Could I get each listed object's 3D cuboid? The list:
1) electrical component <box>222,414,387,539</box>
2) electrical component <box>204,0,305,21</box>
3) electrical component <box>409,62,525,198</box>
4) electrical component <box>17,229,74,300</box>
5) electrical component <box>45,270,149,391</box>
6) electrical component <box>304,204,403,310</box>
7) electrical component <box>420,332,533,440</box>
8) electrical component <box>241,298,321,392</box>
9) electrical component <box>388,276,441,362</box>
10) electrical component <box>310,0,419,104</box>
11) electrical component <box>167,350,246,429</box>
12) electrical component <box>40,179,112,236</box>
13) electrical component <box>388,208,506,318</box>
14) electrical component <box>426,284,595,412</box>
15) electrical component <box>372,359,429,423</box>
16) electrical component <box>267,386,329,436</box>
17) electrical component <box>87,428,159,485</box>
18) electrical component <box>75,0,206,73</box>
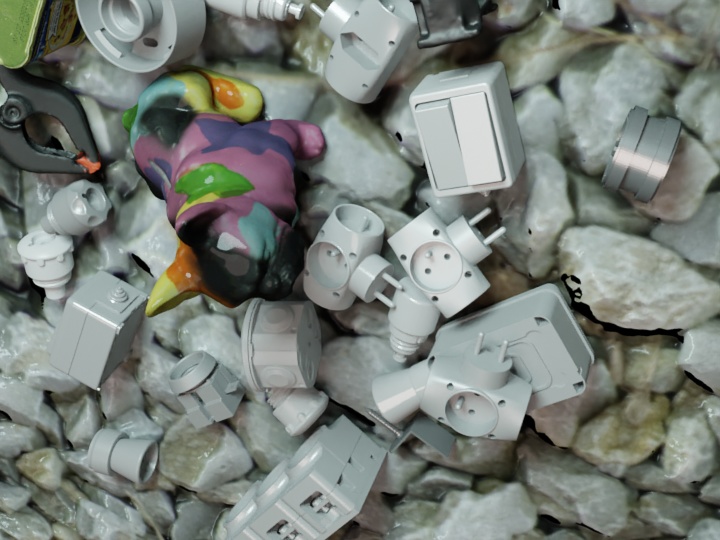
[{"bbox_3d":[-0.056,0.207,0.971,0.062,0.089,0.150,42,122,-6],"label":"electrical component"},{"bbox_3d":[-0.079,-0.203,0.792,0.078,0.040,0.040,22,122,7],"label":"electrical component"},{"bbox_3d":[0.080,-0.094,0.782,0.062,0.061,0.096,-7,114,22],"label":"electrical component"},{"bbox_3d":[-0.278,-0.003,0.966,0.048,0.048,0.062,9,126,15],"label":"electrical component"},{"bbox_3d":[-0.236,0.047,0.966,0.061,0.061,0.096,28,122,3],"label":"electrical component"},{"bbox_3d":[0.000,0.000,0.863,0.079,0.044,0.077,36,124,20],"label":"electrical component"},{"bbox_3d":[0.092,0.082,0.812,0.077,0.044,0.079,17,121,10],"label":"electrical component"},{"bbox_3d":[-0.066,0.063,0.906,0.051,0.080,0.080,-1,116,14],"label":"electrical component"},{"bbox_3d":[0.042,0.041,0.879,0.040,0.040,0.078,21,122,8],"label":"electrical component"},{"bbox_3d":[-0.003,-0.175,0.779,0.079,0.043,0.077,42,129,8],"label":"electrical component"},{"bbox_3d":[-0.142,0.107,0.975,0.066,0.048,0.055,-22,115,28],"label":"electrical component"},{"bbox_3d":[-0.250,-0.050,0.931,0.062,0.043,0.043,-23,107,29],"label":"electrical component"},{"bbox_3d":[0.075,-0.016,0.833,0.079,0.044,0.077,-37,90,14],"label":"electrical component"},{"bbox_3d":[0.120,0.068,0.856,0.113,0.057,0.078,-24,107,28],"label":"electrical component"},{"bbox_3d":[0.048,0.098,0.907,0.065,0.044,0.044,-27,105,24],"label":"electrical component"},{"bbox_3d":[-0.062,0.112,0.952,0.062,0.048,0.048,43,122,2],"label":"electrical component"},{"bbox_3d":[-0.230,0.180,1.045,0.055,0.045,0.045,13,120,13],"label":"electrical component"},{"bbox_3d":[-0.160,-0.198,0.800,0.099,0.064,0.099,15,125,22],"label":"electrical component"}]
